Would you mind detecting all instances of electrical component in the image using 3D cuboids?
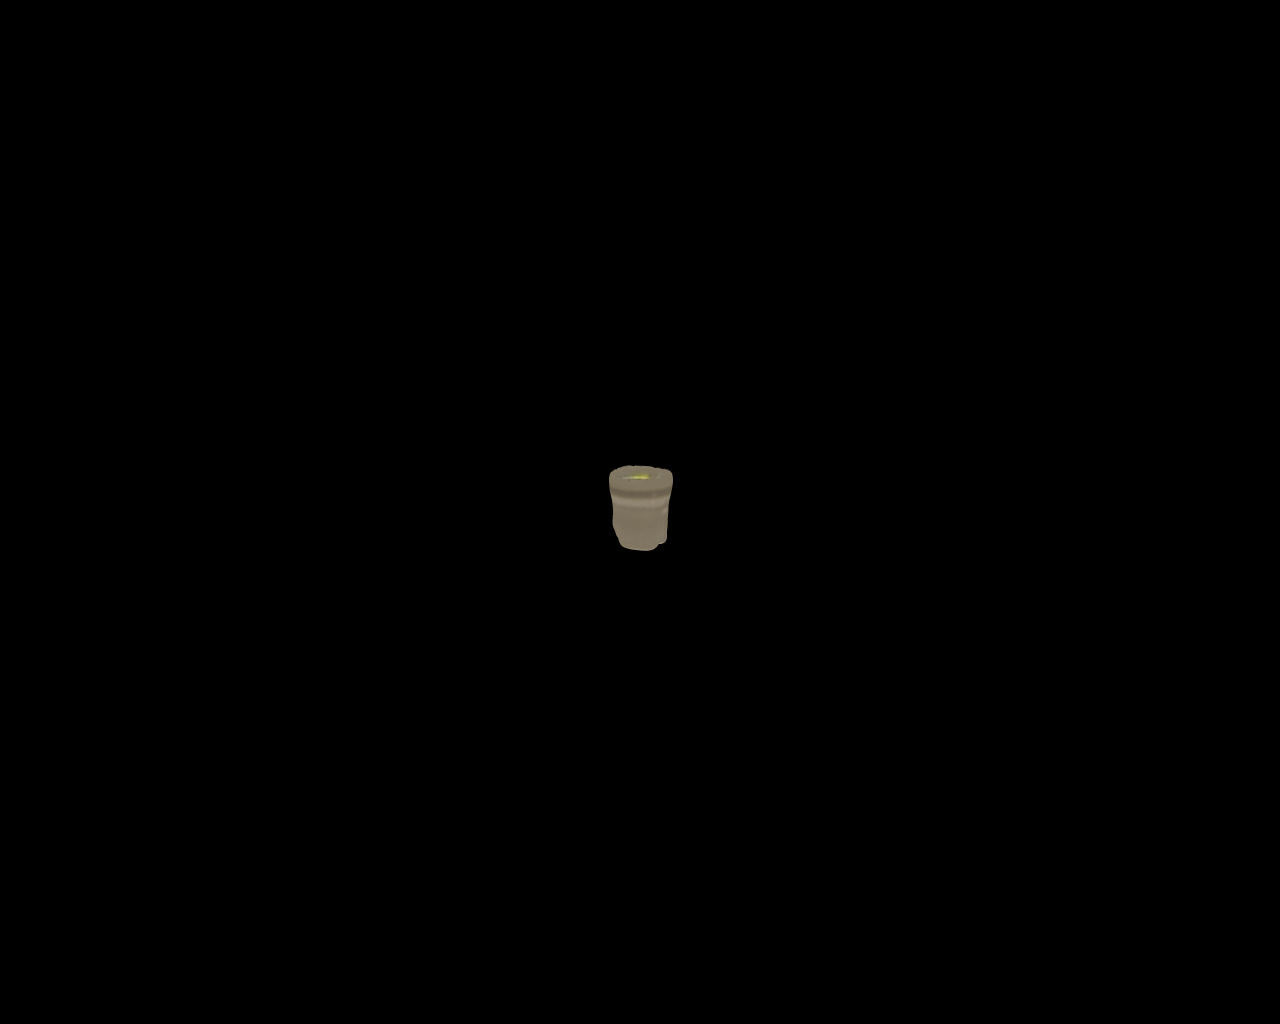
[{"bbox_3d":[0.001,-0.003,0.650,0.040,0.046,0.040,0,14,0],"label":"electrical component"}]
